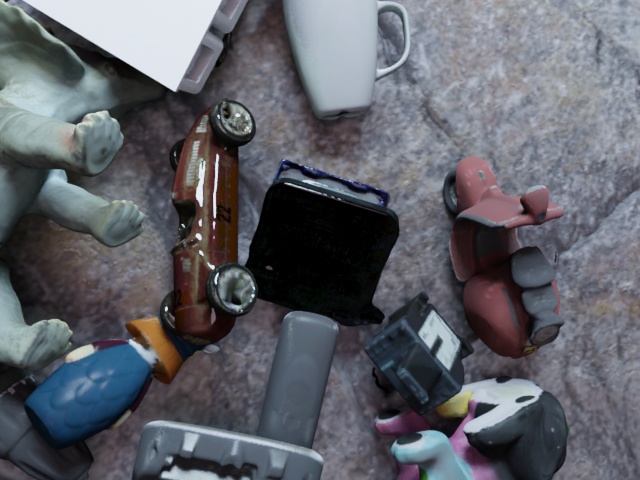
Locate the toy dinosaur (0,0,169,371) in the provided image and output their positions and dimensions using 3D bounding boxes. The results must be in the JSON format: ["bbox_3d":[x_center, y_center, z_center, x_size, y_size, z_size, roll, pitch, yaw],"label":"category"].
[{"bbox_3d":[-0.254,-0.007,0.374,0.192,0.131,0.405,27,74,19],"label":"toy dinosaur"}]

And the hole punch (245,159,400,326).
[{"bbox_3d":[-0.001,-0.001,0.461,0.142,0.092,0.115,16,115,-8],"label":"hole punch"}]

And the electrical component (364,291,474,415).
[{"bbox_3d":[0.078,0.098,0.433,0.075,0.119,0.048,48,120,1],"label":"electrical component"}]

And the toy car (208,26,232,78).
[{"bbox_3d":[-0.099,-0.238,0.475,0.073,0.056,0.201,19,83,-5],"label":"toy car"}]

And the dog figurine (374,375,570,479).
[{"bbox_3d":[0.128,0.241,0.440,0.192,0.108,0.219,-13,91,-11],"label":"dog figurine"}]

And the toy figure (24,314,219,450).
[{"bbox_3d":[-0.149,0.096,0.425,0.154,0.058,0.064,-34,134,-39],"label":"toy figure"}]

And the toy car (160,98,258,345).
[{"bbox_3d":[-0.091,-0.020,0.421,0.053,0.089,0.202,11,67,-35],"label":"toy car"}]

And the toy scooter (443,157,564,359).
[{"bbox_3d":[0.159,0.014,0.445,0.075,0.135,0.183,-15,88,-10],"label":"toy scooter"}]

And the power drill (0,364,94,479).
[{"bbox_3d":[-0.320,0.154,0.403,0.207,0.086,0.232,-39,89,-5],"label":"power drill"}]

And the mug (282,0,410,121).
[{"bbox_3d":[0.025,-0.163,0.477,0.110,0.081,0.107,-6,96,-8],"label":"mug"}]

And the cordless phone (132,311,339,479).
[{"bbox_3d":[-0.062,0.140,0.426,0.147,0.089,0.184,14,86,-5],"label":"cordless phone"}]
